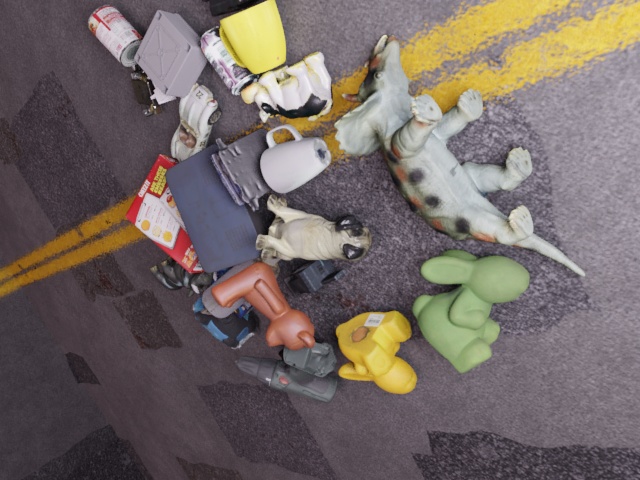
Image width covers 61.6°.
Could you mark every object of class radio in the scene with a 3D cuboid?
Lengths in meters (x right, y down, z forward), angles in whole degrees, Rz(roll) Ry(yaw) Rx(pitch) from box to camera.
[{"bbox_3d":[-0.197,-0.056,1.040,0.131,0.073,0.229,-23,89,10],"label":"radio"}]

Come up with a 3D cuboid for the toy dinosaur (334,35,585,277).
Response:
[{"bbox_3d":[0.165,-0.083,0.727,0.404,0.131,0.192,54,152,-7],"label":"toy dinosaur"}]

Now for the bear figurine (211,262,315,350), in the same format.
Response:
[{"bbox_3d":[-0.100,0.145,1.030,0.196,0.132,0.120,58,174,3],"label":"bear figurine"}]

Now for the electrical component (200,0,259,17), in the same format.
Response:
[{"bbox_3d":[-0.140,-0.410,0.821,0.134,0.058,0.114,1,115,43],"label":"electrical component"}]

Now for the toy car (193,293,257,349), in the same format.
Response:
[{"bbox_3d":[-0.233,0.183,1.311,0.161,0.109,0.103,48,165,-12],"label":"toy car"}]

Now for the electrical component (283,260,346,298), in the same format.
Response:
[{"bbox_3d":[-0.008,0.065,1.020,0.047,0.075,0.119,57,144,-5],"label":"electrical component"}]

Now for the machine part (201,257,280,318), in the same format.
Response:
[{"bbox_3d":[-0.170,0.093,1.143,0.243,0.079,0.079,-37,90,24],"label":"machine part"}]

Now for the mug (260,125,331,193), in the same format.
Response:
[{"bbox_3d":[-0.039,-0.143,0.907,0.107,0.081,0.109,-14,100,36],"label":"mug"}]

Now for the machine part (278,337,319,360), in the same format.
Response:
[{"bbox_3d":[-0.044,0.245,1.212,0.084,0.039,0.139,43,138,-1],"label":"machine part"}]

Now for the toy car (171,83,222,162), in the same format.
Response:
[{"bbox_3d":[-0.249,-0.218,1.061,0.073,0.056,0.201,44,139,11],"label":"toy car"}]

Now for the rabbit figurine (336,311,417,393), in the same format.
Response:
[{"bbox_3d":[0.107,0.227,1.001,0.162,0.122,0.173,-16,125,42],"label":"rabbit figurine"}]

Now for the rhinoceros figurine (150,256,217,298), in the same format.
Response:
[{"bbox_3d":[-0.312,0.081,1.228,0.190,0.073,0.112,-9,110,48],"label":"rhinoceros figurine"}]

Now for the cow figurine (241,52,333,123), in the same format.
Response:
[{"bbox_3d":[-0.052,-0.229,0.863,0.167,0.068,0.098,-4,120,46],"label":"cow figurine"}]

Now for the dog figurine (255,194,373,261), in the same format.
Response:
[{"bbox_3d":[-0.003,0.000,0.970,0.191,0.172,0.121,14,93,6],"label":"dog figurine"}]

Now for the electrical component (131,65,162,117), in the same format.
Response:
[{"bbox_3d":[-0.363,-0.309,1.114,0.078,0.045,0.102,20,130,31],"label":"electrical component"}]

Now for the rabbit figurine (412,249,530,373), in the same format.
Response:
[{"bbox_3d":[0.229,0.081,0.803,0.159,0.121,0.170,46,122,18],"label":"rabbit figurine"}]

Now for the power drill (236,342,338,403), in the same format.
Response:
[{"bbox_3d":[-0.062,0.274,1.149,0.232,0.086,0.207,22,139,-3],"label":"power drill"}]

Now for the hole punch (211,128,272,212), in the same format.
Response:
[{"bbox_3d":[-0.134,-0.128,0.979,0.092,0.116,0.142,-11,109,55],"label":"hole punch"}]

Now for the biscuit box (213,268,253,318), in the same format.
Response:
[{"bbox_3d":[-0.222,0.083,1.246,0.203,0.059,0.063,48,140,7],"label":"biscuit box"}]
